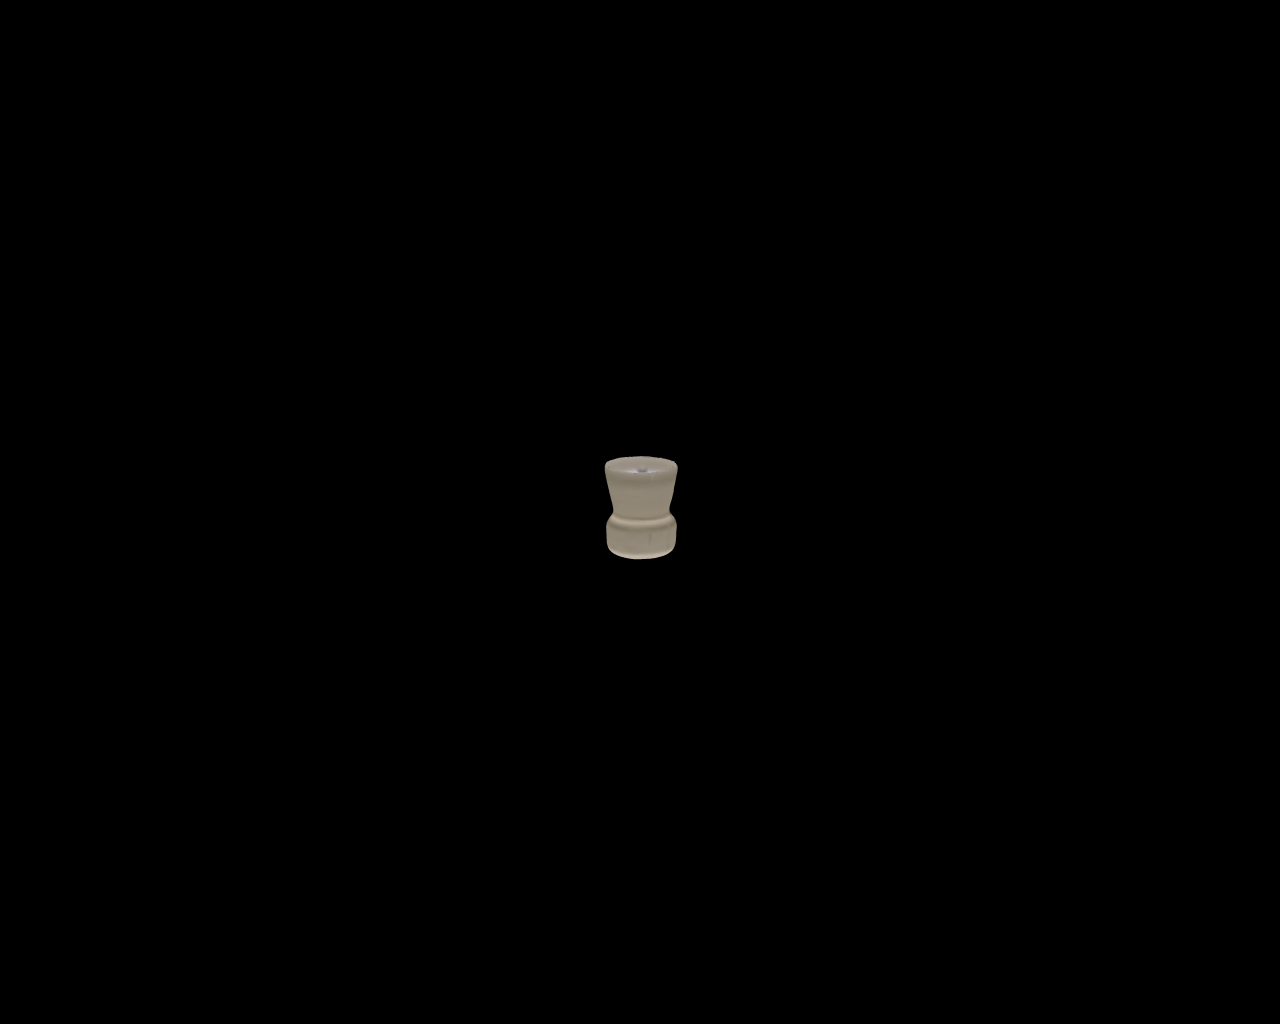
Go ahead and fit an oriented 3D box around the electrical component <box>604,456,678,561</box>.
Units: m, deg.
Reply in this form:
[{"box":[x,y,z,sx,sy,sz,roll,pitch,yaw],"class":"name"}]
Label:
[{"box":[0.001,-0.003,0.650,0.045,0.055,0.045,0,16,0],"class":"electrical component"}]
